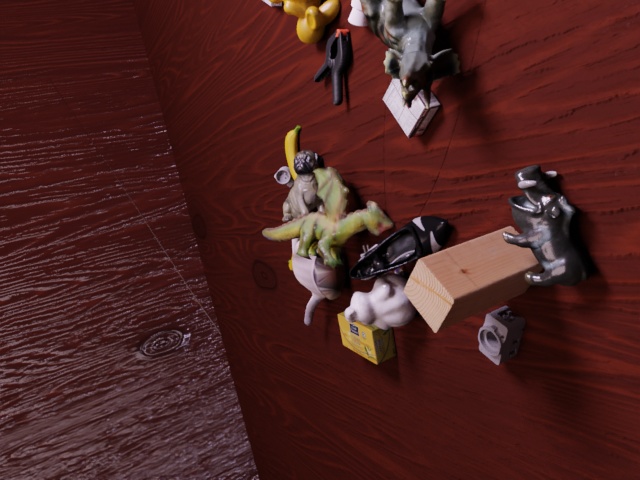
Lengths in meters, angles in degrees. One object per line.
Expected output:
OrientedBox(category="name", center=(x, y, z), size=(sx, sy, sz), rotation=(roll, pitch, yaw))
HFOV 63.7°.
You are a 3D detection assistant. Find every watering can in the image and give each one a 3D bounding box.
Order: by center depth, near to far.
OrientedBox(category="watering can", center=(-0.008, 0.116, 1.506), size=(0.225, 0.105, 0.343), rotation=(17, 119, 58))

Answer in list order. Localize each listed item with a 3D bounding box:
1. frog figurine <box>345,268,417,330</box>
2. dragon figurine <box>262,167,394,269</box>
OrientedBox(category="frog figurine", center=(0.139, 0.147, 1.174), size=(0.125, 0.160, 0.134), rotation=(47, 143, 40))
OrientedBox(category="dragon figurine", center=(0.004, -0.066, 1.306), size=(0.413, 0.122, 0.241), rotation=(20, 99, 38))
